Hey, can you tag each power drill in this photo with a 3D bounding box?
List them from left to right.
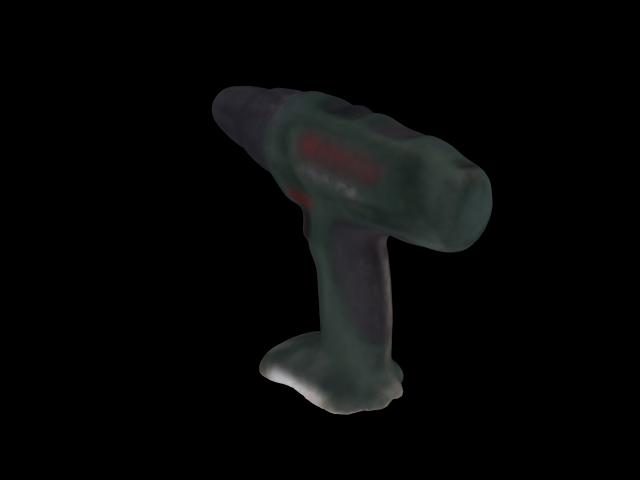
[{"bbox_3d":[0.004,0.001,0.400,0.228,0.208,0.076,14,22,40],"label":"power drill"}]
